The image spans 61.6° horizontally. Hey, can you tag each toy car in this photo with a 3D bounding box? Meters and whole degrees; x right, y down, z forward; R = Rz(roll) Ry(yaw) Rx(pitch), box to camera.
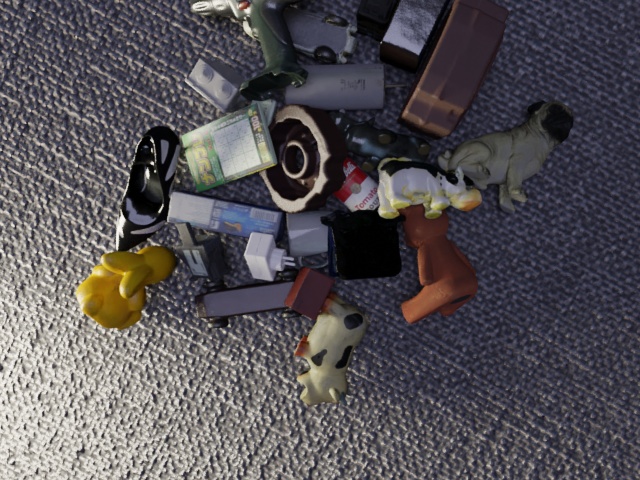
[{"bbox_3d":[-0.033,-0.359,0.923,0.202,0.056,0.073,19,98,6],"label":"toy car"},{"bbox_3d":[-0.123,0.106,0.973,0.202,0.053,0.089,-9,90,1],"label":"toy car"}]

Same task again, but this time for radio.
[{"bbox_3d":[0.173,-0.392,0.869,0.073,0.131,0.229,26,96,2],"label":"radio"}]

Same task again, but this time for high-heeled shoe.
[{"bbox_3d":[-0.309,-0.079,0.926,0.086,0.145,0.248,28,94,3],"label":"high-heeled shoe"}]

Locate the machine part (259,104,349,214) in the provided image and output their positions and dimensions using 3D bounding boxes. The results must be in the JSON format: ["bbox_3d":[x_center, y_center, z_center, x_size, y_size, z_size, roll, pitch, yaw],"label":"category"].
[{"bbox_3d":[-0.031,-0.136,0.901,0.180,0.056,0.179,12,107,42],"label":"machine part"}]

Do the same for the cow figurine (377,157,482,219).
[{"bbox_3d":[0.175,-0.087,0.864,0.167,0.068,0.098,-1,70,-16],"label":"cow figurine"}]

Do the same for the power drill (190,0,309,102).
[{"bbox_3d":[-0.103,-0.335,0.870,0.232,0.086,0.207,-12,79,24],"label":"power drill"}]

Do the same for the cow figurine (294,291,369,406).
[{"bbox_3d":[0.022,0.206,0.957,0.127,0.085,0.195,29,95,7],"label":"cow figurine"}]

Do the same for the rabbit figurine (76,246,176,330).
[{"bbox_3d":[-0.339,0.065,0.952,0.173,0.162,0.122,-34,79,-11],"label":"rabbit figurine"}]

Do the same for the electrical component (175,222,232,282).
[{"bbox_3d":[-0.212,0.015,0.945,0.075,0.048,0.119,-4,116,32],"label":"electrical component"}]

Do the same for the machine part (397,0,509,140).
[{"bbox_3d":[0.204,-0.263,0.842,0.087,0.201,0.201,23,96,0],"label":"machine part"}]

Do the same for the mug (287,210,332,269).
[{"bbox_3d":[-0.002,-0.003,0.943,0.107,0.081,0.109,-7,103,0],"label":"mug"}]

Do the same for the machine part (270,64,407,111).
[{"bbox_3d":[0.026,-0.260,0.918,0.243,0.079,0.079,1,95,5],"label":"machine part"}]

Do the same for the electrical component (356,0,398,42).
[{"bbox_3d":[0.109,-0.407,0.882,0.058,0.115,0.134,24,98,0],"label":"electrical component"}]

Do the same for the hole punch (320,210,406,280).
[{"bbox_3d":[0.069,0.009,0.892,0.142,0.092,0.115,-3,83,-7],"label":"hole punch"}]

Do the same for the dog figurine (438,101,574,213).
[{"bbox_3d":[0.313,-0.165,0.905,0.172,0.121,0.190,29,82,-2],"label":"dog figurine"}]

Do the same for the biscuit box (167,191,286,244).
[{"bbox_3d":[-0.163,-0.042,0.959,0.203,0.063,0.059,12,95,3],"label":"biscuit box"}]

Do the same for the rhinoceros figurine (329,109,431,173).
[{"bbox_3d":[0.097,-0.166,0.908,0.190,0.112,0.073,14,124,-9],"label":"rhinoceros figurine"}]

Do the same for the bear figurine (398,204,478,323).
[{"bbox_3d":[0.184,0.026,0.923,0.132,0.120,0.196,-51,57,46],"label":"bear figurine"}]
